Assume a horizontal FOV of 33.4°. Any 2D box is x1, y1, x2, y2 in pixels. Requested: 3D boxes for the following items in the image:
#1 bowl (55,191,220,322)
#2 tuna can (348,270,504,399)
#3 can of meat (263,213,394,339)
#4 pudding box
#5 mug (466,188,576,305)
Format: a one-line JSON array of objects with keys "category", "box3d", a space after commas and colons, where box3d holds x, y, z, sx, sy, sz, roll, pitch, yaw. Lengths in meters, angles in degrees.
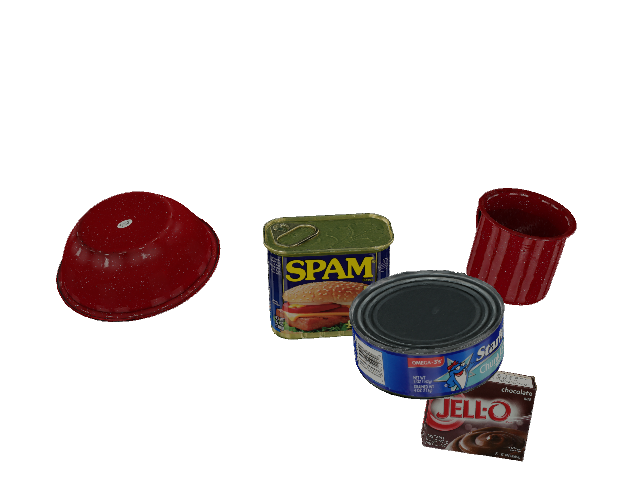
[{"category": "bowl", "box3d": [-0.180, 0.003, 1.015, 0.162, 0.055, 0.162, -6, 41, 5]}, {"category": "tuna can", "box3d": [0.060, 0.052, 0.598, 0.086, 0.034, 0.086, -5, 27, 3]}, {"category": "can of meat", "box3d": [0.006, 0.029, 0.854, 0.102, 0.084, 0.057, -3, 29, -3]}, {"category": "pudding box", "box3d": [0.171, 0.184, 1.157, 0.113, 0.090, 0.039, 7, 21, 3]}, {"category": "mug", "box3d": [0.181, 0.001, 1.024, 0.093, 0.081, 0.117, -6, 35, -25]}]
